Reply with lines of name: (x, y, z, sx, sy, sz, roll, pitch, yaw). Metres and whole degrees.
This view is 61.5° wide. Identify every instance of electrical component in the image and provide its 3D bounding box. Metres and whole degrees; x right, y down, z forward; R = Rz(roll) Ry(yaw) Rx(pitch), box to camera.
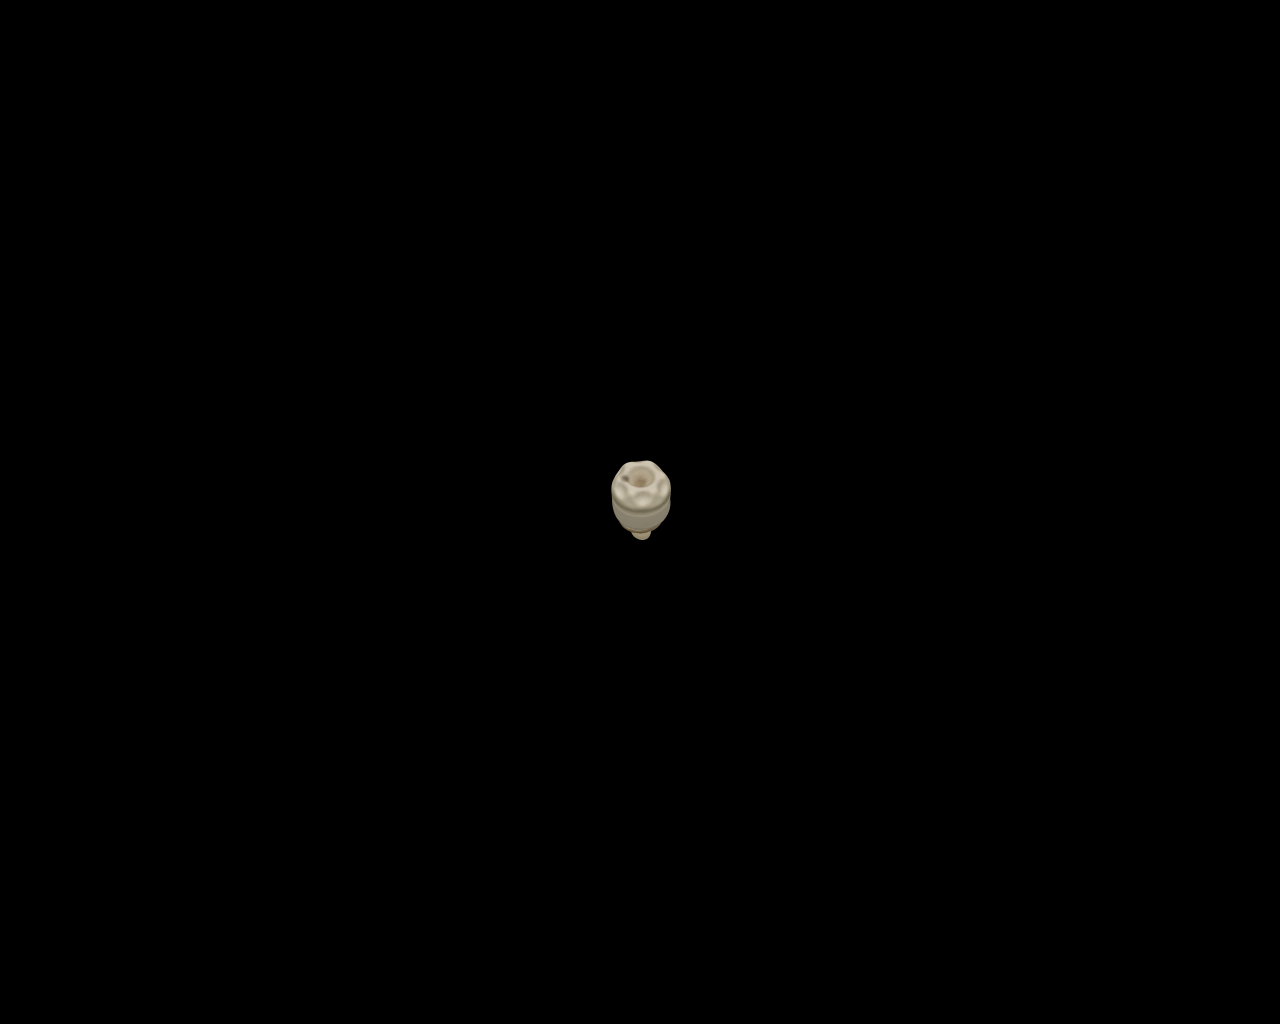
electrical component: (0.001, -0.003, 0.650, 0.035, 0.035, 0.061, 0, -37, 0)
